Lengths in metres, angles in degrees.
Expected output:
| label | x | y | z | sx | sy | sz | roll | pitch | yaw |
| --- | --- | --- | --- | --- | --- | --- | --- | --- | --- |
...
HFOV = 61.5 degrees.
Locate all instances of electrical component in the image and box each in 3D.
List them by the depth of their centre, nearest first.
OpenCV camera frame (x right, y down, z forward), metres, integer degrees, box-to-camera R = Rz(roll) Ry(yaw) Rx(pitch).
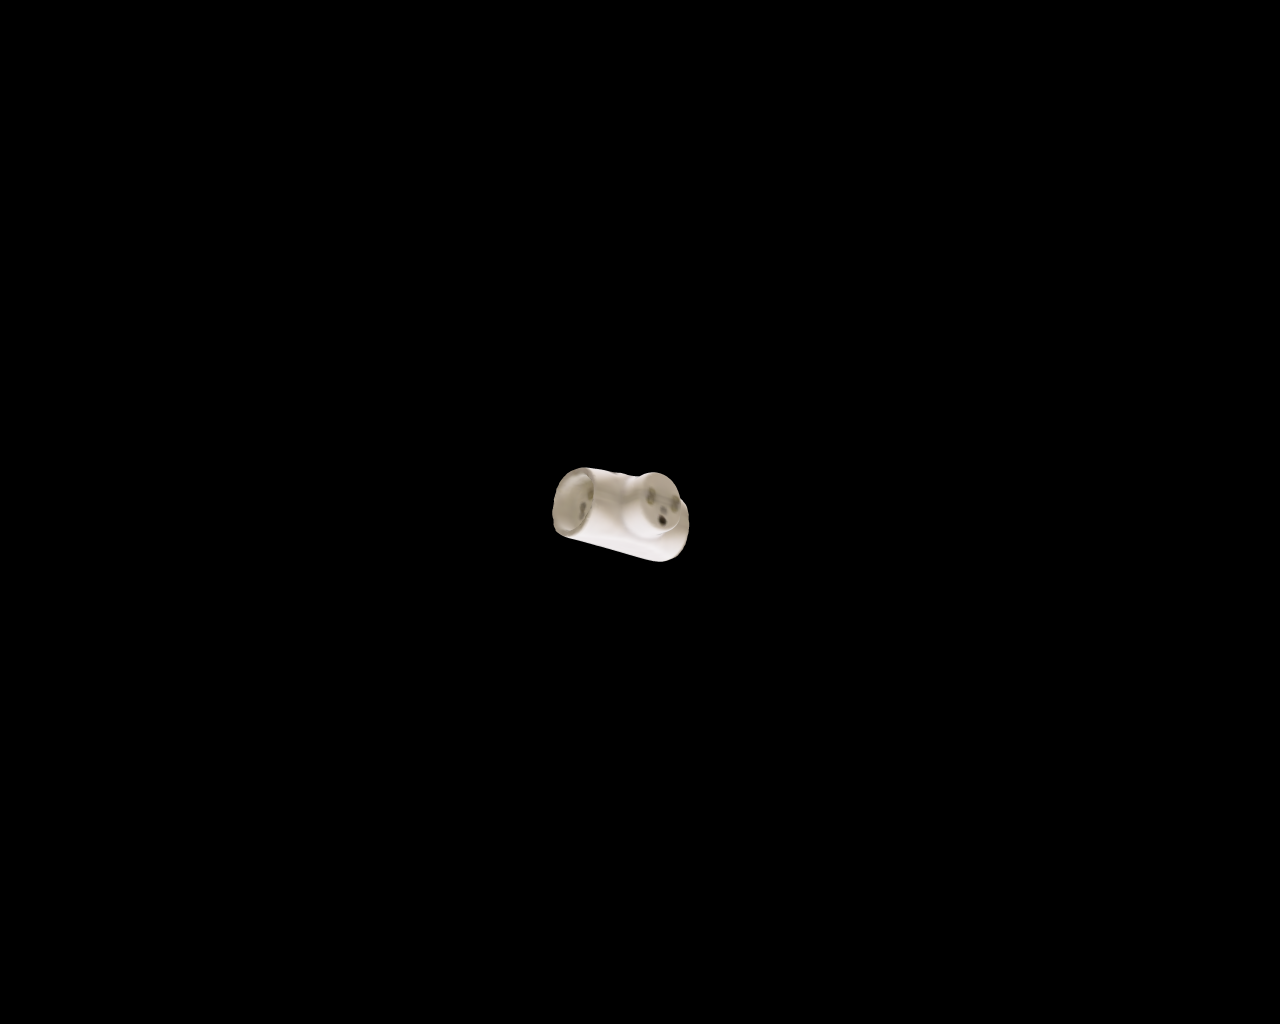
| label | x | y | z | sx | sy | sz | roll | pitch | yaw |
| --- | --- | --- | --- | --- | --- | --- | --- | --- | --- |
| electrical component | 0.001 | -0.003 | 0.650 | 0.077 | 0.044 | 0.079 | 17 | -27 | -38 |
